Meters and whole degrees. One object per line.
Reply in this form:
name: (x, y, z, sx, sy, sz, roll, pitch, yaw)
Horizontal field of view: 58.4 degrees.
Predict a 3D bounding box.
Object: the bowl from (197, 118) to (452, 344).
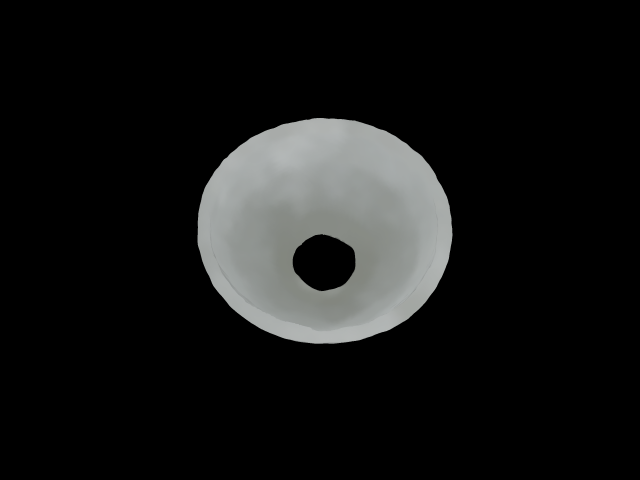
bowl: (0.004, 0.001, 0.400, 0.167, 0.075, 0.167, 0, 63, 0)
